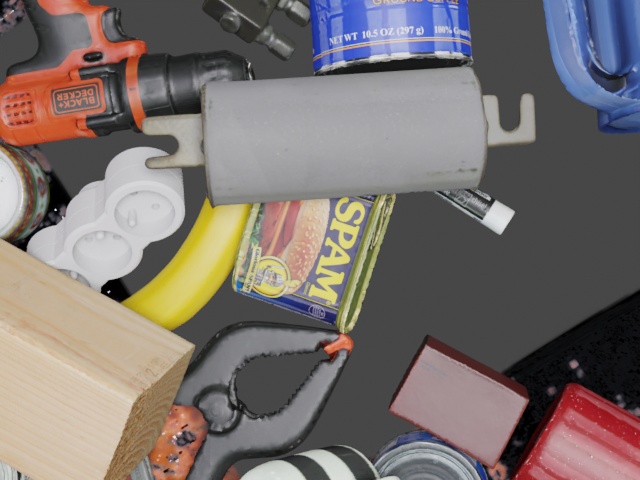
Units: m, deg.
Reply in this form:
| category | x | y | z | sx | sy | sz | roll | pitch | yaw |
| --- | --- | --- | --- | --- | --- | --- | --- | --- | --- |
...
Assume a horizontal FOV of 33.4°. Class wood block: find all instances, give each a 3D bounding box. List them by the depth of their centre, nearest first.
| category | x | y | z | sx | sy | sz | roll | pitch | yaw |
| --- | --- | --- | --- | --- | --- | --- | --- | --- | --- |
| wood block | -0.198 | 0.069 | 0.676 | 0.206 | 0.090 | 0.091 | 27 | 114 | 9 |

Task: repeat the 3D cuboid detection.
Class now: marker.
| category | x | y | z | sx | sy | sz | roll | pitch | yaw |
| --- | --- | --- | --- | --- | --- | --- | --- | --- | --- |
| marker | 0.075 | -0.043 | 0.718 | 0.121 | 0.020 | 0.020 | 33 | 96 | 7 |

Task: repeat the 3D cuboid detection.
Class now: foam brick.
| category | x | y | z | sx | sy | sz | roll | pitch | yaw |
| --- | --- | --- | --- | --- | --- | --- | --- | --- | --- |
| foam brick | 0.092 | 0.105 | 0.703 | 0.078 | 0.051 | 0.053 | 29 | 95 | 7 |

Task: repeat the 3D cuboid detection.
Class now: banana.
| category | x | y | z | sx | sy | sz | roll | pitch | yaw |
| --- | --- | --- | --- | --- | --- | --- | --- | --- | --- |
| banana | -0.089 | 0.003 | 0.736 | 0.069 | 0.037 | 0.198 | 41 | 97 | 6 |

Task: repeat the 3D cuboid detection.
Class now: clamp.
| category | x | y | z | sx | sy | sz | roll | pitch | yaw |
| --- | --- | --- | --- | --- | --- | --- | --- | --- | --- |
| clamp | -0.068 | 0.127 | 0.731 | 0.210 | 0.036 | 0.164 | -22 | 86 | 4 |

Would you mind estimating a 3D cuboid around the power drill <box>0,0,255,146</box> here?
| category | x | y | z | sx | sy | sz | roll | pitch | yaw |
| --- | --- | --- | --- | --- | --- | --- | --- | --- | --- |
| power drill | -0.145 | -0.165 | 0.731 | 0.184 | 0.057 | 0.187 | -9 | 89 | 5 |

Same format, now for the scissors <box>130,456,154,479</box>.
| category | x | y | z | sx | sy | sz | roll | pitch | yaw |
| --- | --- | --- | --- | --- | --- | --- | --- | --- | --- |
| scissors | -0.134 | 0.206 | 0.758 | 0.096 | 0.016 | 0.202 | -30 | 86 | 7 |

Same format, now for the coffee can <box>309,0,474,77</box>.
| category | x | y | z | sx | sy | sz | roll | pitch | yaw |
| --- | --- | --- | --- | --- | --- | --- | --- | --- | --- |
| coffee can | 0.041 | -0.177 | 0.678 | 0.103 | 0.102 | 0.140 | -4 | 91 | 9 |

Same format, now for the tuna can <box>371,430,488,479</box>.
| category | x | y | z | sx | sy | sz | roll | pitch | yaw |
| --- | --- | --- | --- | --- | --- | --- | --- | --- | --- |
| tuna can | 0.071 | 0.173 | 0.717 | 0.086 | 0.033 | 0.086 | 0 | 91 | 9 |

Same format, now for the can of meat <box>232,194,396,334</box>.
| category | x | y | z | sx | sy | sz | roll | pitch | yaw |
| --- | --- | --- | --- | --- | --- | --- | --- | --- | --- |
| can of meat | -0.005 | 0.001 | 0.714 | 0.084 | 0.057 | 0.102 | 18 | 93 | 11 |

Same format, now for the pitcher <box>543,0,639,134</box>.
| category | x | y | z | sx | sy | sz | roll | pitch | yaw |
| --- | --- | --- | --- | --- | --- | --- | --- | --- | --- |
| pitcher | 0.206 | -0.189 | 0.636 | 0.145 | 0.149 | 0.243 | -11 | 86 | 20 |

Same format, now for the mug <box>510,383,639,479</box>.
| category | x | y | z | sx | sy | sz | roll | pitch | yaw |
| --- | --- | --- | --- | --- | --- | --- | --- | --- | --- |
| mug | 0.170 | 0.152 | 0.681 | 0.081 | 0.093 | 0.117 | 30 | 132 | 12 |

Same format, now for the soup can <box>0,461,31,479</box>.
| category | x | y | z | sx | sy | sz | roll | pitch | yaw |
| --- | --- | --- | --- | --- | --- | --- | --- | --- | --- |
| soup can | -0.214 | 0.150 | 0.726 | 0.068 | 0.102 | 0.068 | 0 | 91 | 9 |
